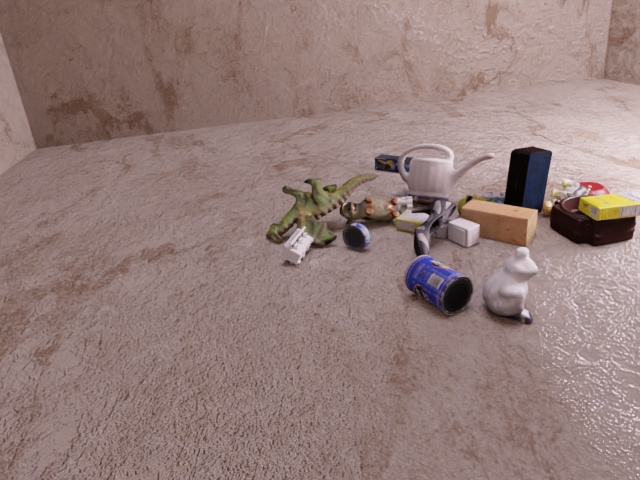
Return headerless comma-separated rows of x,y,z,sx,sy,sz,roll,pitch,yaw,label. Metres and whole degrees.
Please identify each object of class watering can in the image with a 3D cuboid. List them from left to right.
0.436,-0.229,1.843,0.348,0.223,0.104,10,10,30,watering can

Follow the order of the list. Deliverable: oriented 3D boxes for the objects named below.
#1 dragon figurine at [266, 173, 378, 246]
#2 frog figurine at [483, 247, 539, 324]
0.005,-0.086,1.700,0.409,0.120,0.248,-13,61,13,dragon figurine
0.444,0.098,1.206,0.122,0.157,0.140,2,25,22,frog figurine
